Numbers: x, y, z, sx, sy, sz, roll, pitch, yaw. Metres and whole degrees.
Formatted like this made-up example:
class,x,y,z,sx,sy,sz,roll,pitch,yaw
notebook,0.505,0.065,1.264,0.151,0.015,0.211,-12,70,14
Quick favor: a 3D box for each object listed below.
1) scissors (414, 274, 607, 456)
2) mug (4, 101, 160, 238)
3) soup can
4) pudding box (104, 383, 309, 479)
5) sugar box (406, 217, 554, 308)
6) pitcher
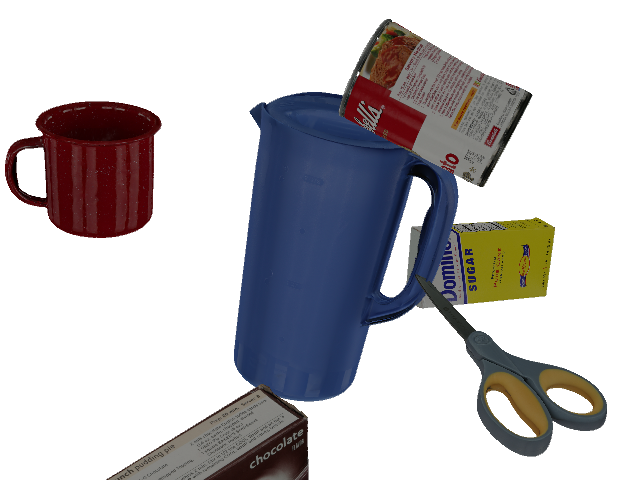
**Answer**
class,x,y,z,sx,sy,sz,roll,pitch,yaw
scissors,0.135,0.079,0.761,0.096,0.016,0.202,0,32,-9
mug,-0.181,-0.053,0.818,0.117,0.081,0.093,-5,27,-19
soup can,0.072,-0.085,0.667,0.102,0.068,0.068,28,3,6
pudding box,-0.056,0.133,0.503,0.113,0.090,0.039,-30,46,-34
sugar box,0.191,0.026,1.276,0.176,0.093,0.048,-6,20,-24
pitcher,0.007,0.010,0.879,0.144,0.243,0.149,3,24,-19
